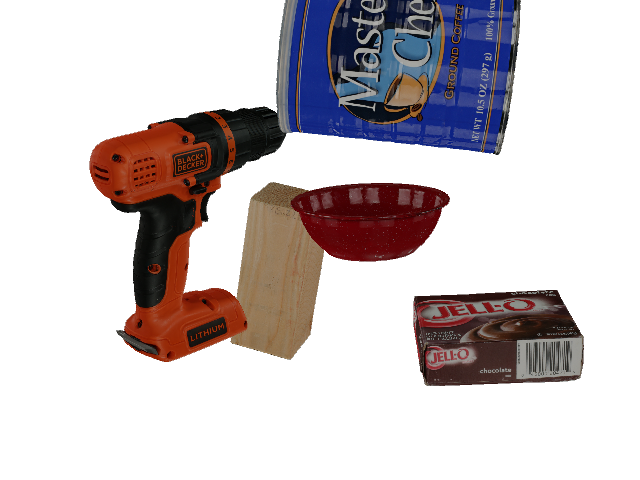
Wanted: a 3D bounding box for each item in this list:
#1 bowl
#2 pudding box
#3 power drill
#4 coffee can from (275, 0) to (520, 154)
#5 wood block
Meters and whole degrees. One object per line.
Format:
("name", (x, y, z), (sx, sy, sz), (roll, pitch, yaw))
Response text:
("bowl", (0.051, -0.017, 1.083), (0.162, 0.055, 0.162), (-3, 14, 0))
("pudding box", (0.126, 0.069, 0.778), (0.113, 0.039, 0.090), (-1, 20, 1))
("power drill", (-0.099, -0.010, 0.857), (0.057, 0.188, 0.184), (19, 27, 42))
("coffee can", (0.049, -0.112, 0.677), (0.140, 0.103, 0.103), (7, 1, 5))
("wood block", (-0.052, 0.039, 1.418), (0.090, 0.206, 0.090), (14, 22, 12))
